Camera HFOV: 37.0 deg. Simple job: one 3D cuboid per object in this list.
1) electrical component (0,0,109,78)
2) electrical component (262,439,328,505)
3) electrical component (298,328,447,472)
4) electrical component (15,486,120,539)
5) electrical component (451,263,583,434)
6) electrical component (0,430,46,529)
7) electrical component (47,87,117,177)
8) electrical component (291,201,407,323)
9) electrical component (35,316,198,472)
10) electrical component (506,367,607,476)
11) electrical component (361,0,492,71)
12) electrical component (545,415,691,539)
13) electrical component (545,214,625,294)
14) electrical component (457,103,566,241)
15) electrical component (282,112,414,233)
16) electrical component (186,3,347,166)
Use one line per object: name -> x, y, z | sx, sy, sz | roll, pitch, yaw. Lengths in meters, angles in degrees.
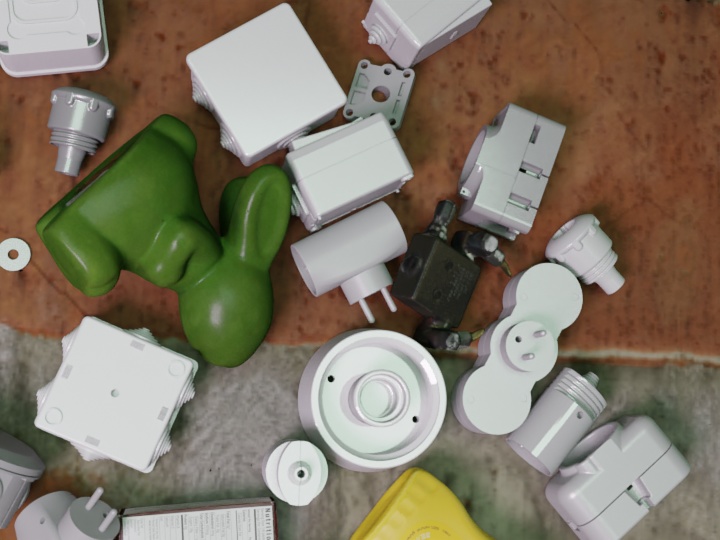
electrical component -> -0.230, -0.203, 0.789 | 0.078, 0.057, 0.113 | -7, 83, -10
electrical component -> -0.045, 0.141, 0.757 | 0.043, 0.081, 0.043 | 1, 82, -8
electrical component -> 0.011, 0.094, 0.783 | 0.108, 0.060, 0.108 | 1, 82, -8
electrical component -> -0.188, 0.180, 0.725 | 0.077, 0.043, 0.079 | 49, 115, 27
electrical component -> 0.121, 0.058, 0.798 | 0.052, 0.074, 0.138 | 30, 79, -4
electrical component -> -0.259, 0.135, 0.727 | 0.080, 0.080, 0.051 | 28, 84, -4
electrical component -> -0.207, -0.100, 0.786 | 0.048, 0.048, 0.062 | 14, 87, -7
electrical component -> 0.000, 0.000, 0.803 | 0.077, 0.043, 0.079 | -27, 87, -11
electrical component -> -0.172, 0.088, 0.762 | 0.100, 0.048, 0.099 | 24, 79, -5
electrical component -> 0.152, 0.110, 0.811 | 0.043, 0.043, 0.081 | 42, 79, -1
electrical component -> 0.049, -0.197, 0.828 | 0.096, 0.062, 0.061 | -41, 90, -12
electrical component -> 0.189, 0.154, 0.805 | 0.095, 0.054, 0.059 | -39, 90, -11
electrical component -> 0.178, -0.009, 0.831 | 0.048, 0.048, 0.062 | -45, 97, -11
electrical component -> 0.112, -0.076, 0.826 | 0.056, 0.050, 0.089 | 22, 80, -6
electrical component -> -0.018, -0.072, 0.800 | 0.096, 0.062, 0.061 | -26, 87, -11
electrical component -> -0.071, -0.136, 0.808 | 0.100, 0.048, 0.099 | -31, 88, -11
